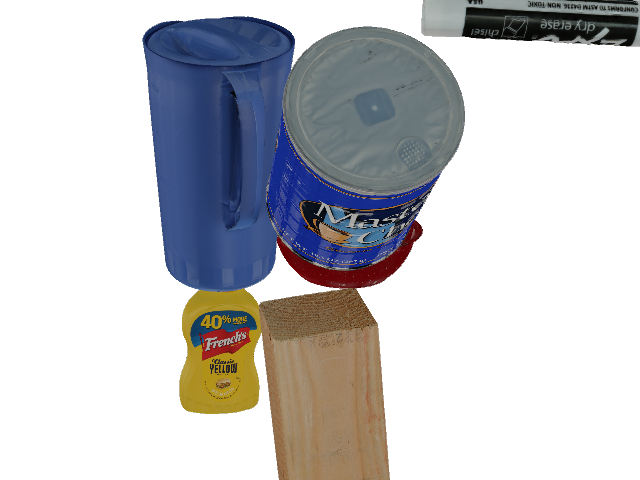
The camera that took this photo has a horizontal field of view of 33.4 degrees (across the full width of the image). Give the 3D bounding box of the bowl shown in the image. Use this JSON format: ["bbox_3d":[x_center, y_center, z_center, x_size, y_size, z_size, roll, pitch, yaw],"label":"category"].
[{"bbox_3d":[0.025,0.010,1.111,0.162,0.055,0.162,1,17,-1],"label":"bowl"}]

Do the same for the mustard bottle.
[{"bbox_3d":[-0.118,0.111,1.278,0.096,0.192,0.058,0,20,-13],"label":"mustard bottle"}]

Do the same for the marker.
[{"bbox_3d":[0.099,-0.083,0.403,0.121,0.020,0.020,4,0,2],"label":"marker"}]

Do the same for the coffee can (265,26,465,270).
[{"bbox_3d":[0.022,-0.051,0.656,0.102,0.103,0.140,0,-20,-7],"label":"coffee can"}]

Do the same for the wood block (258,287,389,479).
[{"bbox_3d":[0.005,0.157,0.934,0.090,0.206,0.091,-8,20,-9],"label":"wood block"}]

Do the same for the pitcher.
[{"bbox_3d":[-0.090,-0.073,0.980,0.145,0.243,0.149,14,32,19],"label":"pitcher"}]
